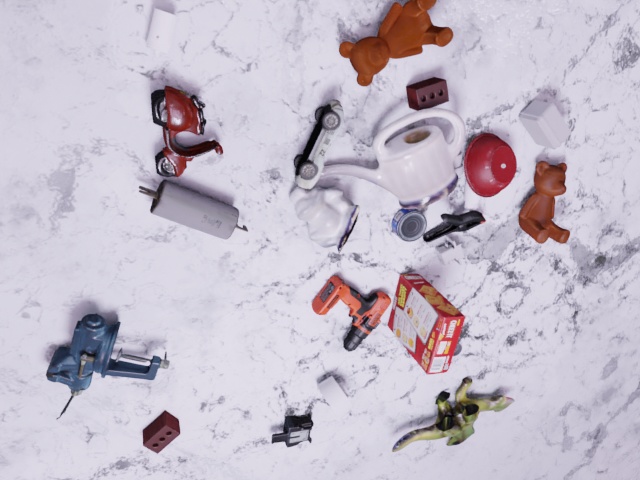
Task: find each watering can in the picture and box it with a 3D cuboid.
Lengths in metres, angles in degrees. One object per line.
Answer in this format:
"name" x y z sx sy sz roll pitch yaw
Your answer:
"watering can" 0.181 -0.165 1.189 0.346 0.106 0.220 -26 120 7

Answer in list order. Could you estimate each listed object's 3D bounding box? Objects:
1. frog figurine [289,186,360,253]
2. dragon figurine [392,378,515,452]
"frog figurine" 0.004 -0.059 1.180 0.160 0.124 0.135 26 115 9
"dragon figurine" 0.419 0.580 1.597 0.411 0.124 0.238 -30 128 -4
